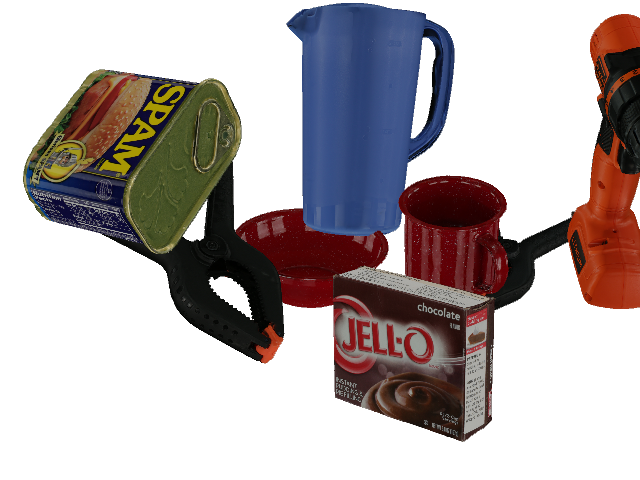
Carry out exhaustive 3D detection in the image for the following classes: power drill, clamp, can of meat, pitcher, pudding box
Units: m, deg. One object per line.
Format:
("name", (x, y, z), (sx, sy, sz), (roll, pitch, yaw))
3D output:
("power drill", (0.221, -0.045, 0.760), (0.057, 0.188, 0.184), (2, 36, 4))
("clamp", (0.187, 0.008, 1.134), (0.120, 0.039, 0.171), (24, 48, 26))
("clamp", (-0.105, 0.014, 0.877), (0.164, 0.210, 0.036), (-14, -31, -32))
("can of meat", (-0.108, -0.049, 0.607), (0.084, 0.102, 0.057), (12, -33, 29))
("pitcher", (0.050, -0.132, 1.154), (0.149, 0.243, 0.144), (7, 10, 25))
("pudding box", (0.060, 0.071, 0.705), (0.114, 0.090, 0.039), (11, 21, 39))

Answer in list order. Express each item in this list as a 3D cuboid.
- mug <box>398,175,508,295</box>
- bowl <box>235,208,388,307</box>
("mug", (0.122, 0.005, 0.934), (0.093, 0.081, 0.117), (-22, 37, -28))
("bowl", (-0.012, 0.024, 1.107), (0.162, 0.055, 0.162), (2, 27, -1))
